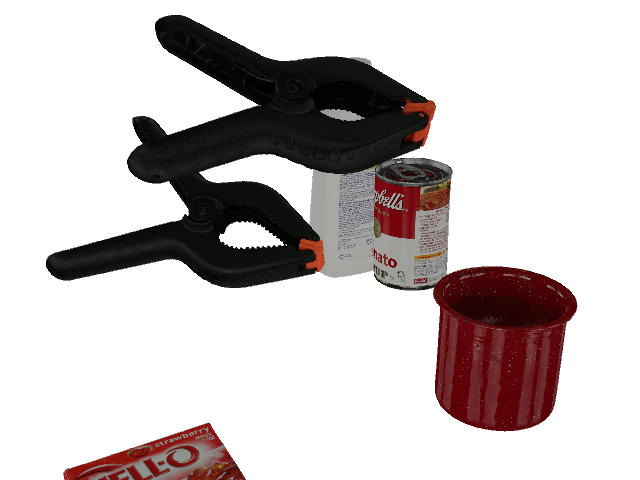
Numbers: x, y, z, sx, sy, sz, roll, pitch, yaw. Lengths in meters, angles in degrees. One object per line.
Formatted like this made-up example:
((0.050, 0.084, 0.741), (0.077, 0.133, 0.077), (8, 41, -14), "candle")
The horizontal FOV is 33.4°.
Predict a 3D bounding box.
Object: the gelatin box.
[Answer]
((-0.088, 0.141, 0.582), (0.089, 0.030, 0.073), (-15, 27, -20), "gelatin box")

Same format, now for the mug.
((0.119, 0.068, 0.723), (0.093, 0.081, 0.117), (1, 24, -2), "mug")

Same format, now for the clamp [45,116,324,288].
((-0.094, -0.023, 0.850), (0.210, 0.164, 0.036), (10, -32, 11), "clamp")

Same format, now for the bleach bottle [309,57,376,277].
((0.041, -0.085, 1.223), (0.102, 0.251, 0.068), (-13, 31, -30), "bleach bottle")

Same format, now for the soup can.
((0.081, -0.015, 0.946), (0.068, 0.102, 0.068), (0, 23, 0), "soup can")

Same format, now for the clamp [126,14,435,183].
((-0.024, -0.067, 0.597), (0.171, 0.120, 0.039), (11, -31, 4), "clamp")
